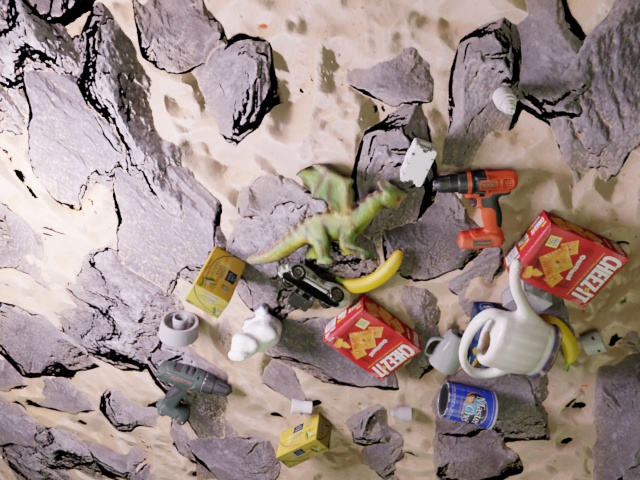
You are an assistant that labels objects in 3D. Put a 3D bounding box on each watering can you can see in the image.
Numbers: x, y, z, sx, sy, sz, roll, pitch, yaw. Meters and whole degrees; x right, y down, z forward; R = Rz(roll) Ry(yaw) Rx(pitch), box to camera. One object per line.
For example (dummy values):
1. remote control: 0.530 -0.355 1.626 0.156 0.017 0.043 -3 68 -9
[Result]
1. watering can: 0.472 0.212 1.226 0.224 0.106 0.341 16 118 -7

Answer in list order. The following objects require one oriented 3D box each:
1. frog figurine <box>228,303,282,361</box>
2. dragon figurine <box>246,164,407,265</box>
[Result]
1. frog figurine: -0.171 0.269 1.381 0.136 0.163 0.121 -29 114 22
2. dragon figurine: 0.004 -0.062 1.225 0.410 0.123 0.240 -5 102 8
